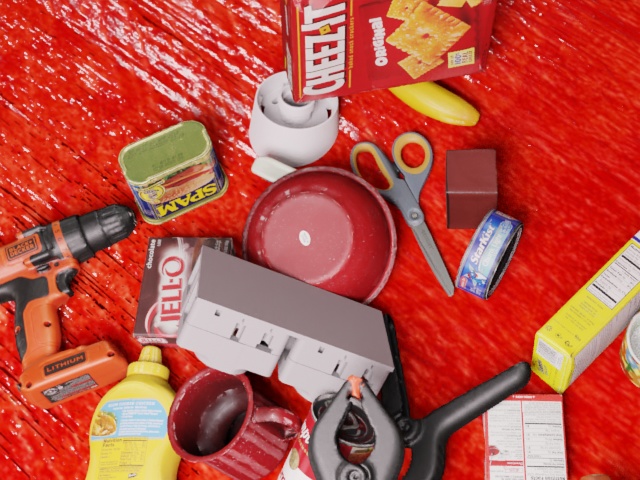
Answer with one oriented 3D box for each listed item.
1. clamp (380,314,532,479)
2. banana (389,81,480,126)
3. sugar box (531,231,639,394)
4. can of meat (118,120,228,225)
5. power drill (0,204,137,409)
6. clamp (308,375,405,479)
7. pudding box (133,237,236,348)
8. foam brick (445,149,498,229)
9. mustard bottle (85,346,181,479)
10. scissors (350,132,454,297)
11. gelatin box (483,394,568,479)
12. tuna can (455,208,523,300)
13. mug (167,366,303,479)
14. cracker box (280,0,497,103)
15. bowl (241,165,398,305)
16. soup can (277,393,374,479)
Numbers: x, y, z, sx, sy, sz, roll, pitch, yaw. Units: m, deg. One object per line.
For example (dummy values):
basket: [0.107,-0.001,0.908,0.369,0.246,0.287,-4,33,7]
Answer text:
clamp: [0.093,0.175,0.981,0.165,0.036,0.210,10,65,32]
banana: [0.098,-0.190,1.182,0.069,0.037,0.198,-28,63,-7]
sugar box: [0.273,0.058,1.002,0.048,0.093,0.176,39,73,23]
can of meat: [-0.155,-0.073,1.126,0.102,0.084,0.057,-25,63,-6]
power drill: [-0.254,0.063,1.085,0.184,0.057,0.188,-23,60,-1]
clamp: [0.039,0.198,0.862,0.120,0.039,0.171,9,81,1]
pudding box: [-0.135,0.053,1.084,0.090,0.039,0.113,1,62,8]
foam brick: [0.153,-0.051,1.081,0.051,0.078,0.053,0,63,8]
mustard bottle: [-0.172,0.192,1.005,0.096,0.058,0.191,-6,61,20]
scissors: [0.110,-0.039,1.115,0.096,0.016,0.202,-35,64,-11]
gelatin box: [0.188,0.187,0.981,0.073,0.030,0.089,0,62,5]
tuna can: [0.166,0.014,1.041,0.034,0.086,0.086,26,69,16]
mug: [-0.069,0.170,0.974,0.117,0.081,0.093,-13,55,28]
cracker box: [0.070,-0.228,1.089,0.213,0.164,0.072,-11,59,-6]
bowl: [-0.007,0.001,1.056,0.162,0.055,0.162,-2,83,12]
soup can: [0.006,0.195,0.941,0.068,0.102,0.068,19,26,-10]
